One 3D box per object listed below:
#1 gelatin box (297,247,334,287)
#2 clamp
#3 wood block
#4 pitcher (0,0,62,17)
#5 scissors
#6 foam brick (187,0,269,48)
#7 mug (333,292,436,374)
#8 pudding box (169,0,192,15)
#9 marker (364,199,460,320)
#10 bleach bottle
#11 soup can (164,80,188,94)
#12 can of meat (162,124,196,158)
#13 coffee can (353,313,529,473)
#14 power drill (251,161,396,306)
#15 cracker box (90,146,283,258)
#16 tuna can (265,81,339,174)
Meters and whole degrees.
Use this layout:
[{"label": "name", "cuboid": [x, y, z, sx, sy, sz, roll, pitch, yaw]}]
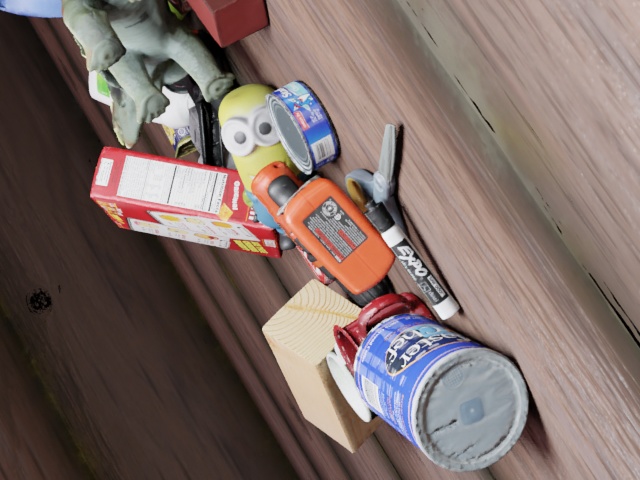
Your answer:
[{"label": "gelatin box", "cuboid": [-0.008, 0.002, 1.238, 0.089, 0.030, 0.073, 56, 167, 23]}, {"label": "clamp", "cuboid": [-0.123, -0.172, 1.239, 0.120, 0.039, 0.171, -23, 82, 53]}, {"label": "wood block", "cuboid": [0.016, 0.154, 1.283, 0.091, 0.090, 0.206, 32, 156, 35]}, {"label": "pitcher", "cuboid": [-0.329, -0.386, 1.228, 0.149, 0.145, 0.243, -103, 18, -59]}, {"label": "scissors", "cuboid": [0.045, -0.059, 0.921, 0.096, 0.016, 0.202, 50, 164, 34]}, {"label": "foam brick", "cuboid": [-0.091, -0.230, 0.996, 0.078, 0.053, 0.051, 54, 167, 27]}, {"label": "mug", "cuboid": [0.068, 0.095, 1.023, 0.093, 0.081, 0.117, 48, 163, 45]}, {"label": "pudding box", "cuboid": [-0.174, -0.312, 1.170, 0.114, 0.039, 0.090, 50, 164, 39]}, {"label": "marker", "cuboid": [0.078, 0.016, 0.914, 0.121, 0.020, 0.020, 53, 169, -7]}, {"label": "bleach bottle", "cuboid": [-0.226, -0.214, 1.453, 0.251, 0.067, 0.102, 23, 109, 46]}, {"label": "soup can", "cuboid": [-0.187, -0.231, 1.339, 0.102, 0.068, 0.068, 45, 160, 53]}, {"label": "can of meat", "cuboid": [-0.201, -0.175, 1.551, 0.084, 0.057, 0.102, 62, 167, 2]}, {"label": "coffee can", "cuboid": [0.100, 0.127, 0.918, 0.103, 0.102, 0.140, 64, 167, -16]}, {"label": "power drill", "cuboid": [0.013, 0.003, 1.007, 0.184, 0.057, 0.188, 46, 175, -9]}, {"label": "cracker box", "cuboid": [-0.148, -0.044, 1.271, 0.164, 0.214, 0.072, 84, -163, -78]}, {"label": "tuna can", "cuboid": [-0.017, -0.108, 1.017, 0.086, 0.033, 0.086, 56, 167, 19]}]
